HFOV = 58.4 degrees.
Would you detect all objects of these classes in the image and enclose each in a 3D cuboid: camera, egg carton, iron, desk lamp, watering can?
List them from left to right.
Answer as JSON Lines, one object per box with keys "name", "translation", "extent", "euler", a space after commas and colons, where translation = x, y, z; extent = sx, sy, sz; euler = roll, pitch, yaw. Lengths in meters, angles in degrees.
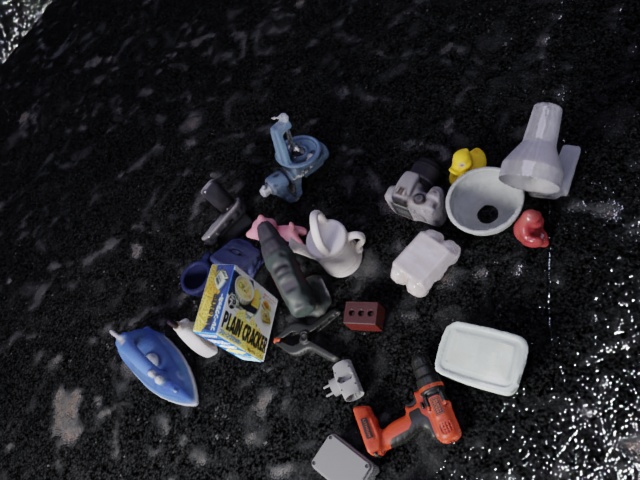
{"name": "iron", "translation": [-0.400, 0.299, 1.366], "extent": [0.257, 0.142, 0.119], "euler": [33, 80, 34]}
{"name": "watering can", "translation": [0.012, 0.007, 1.303], "extent": [0.173, 0.195, 0.100], "euler": [-31, 55, 7]}
{"name": "camera", "translation": [0.237, -0.122, 1.327], "extent": [0.142, 0.101, 0.137], "euler": [23, 75, 33]}
{"name": "egg carton", "translation": [0.230, 0.050, 1.256], "extent": [0.150, 0.070, 0.107], "euler": [-48, 55, -6]}
{"name": "desk lamp", "translation": [0.456, -0.167, 1.181], "extent": [0.117, 0.214, 0.203], "euler": [13, 70, 30]}

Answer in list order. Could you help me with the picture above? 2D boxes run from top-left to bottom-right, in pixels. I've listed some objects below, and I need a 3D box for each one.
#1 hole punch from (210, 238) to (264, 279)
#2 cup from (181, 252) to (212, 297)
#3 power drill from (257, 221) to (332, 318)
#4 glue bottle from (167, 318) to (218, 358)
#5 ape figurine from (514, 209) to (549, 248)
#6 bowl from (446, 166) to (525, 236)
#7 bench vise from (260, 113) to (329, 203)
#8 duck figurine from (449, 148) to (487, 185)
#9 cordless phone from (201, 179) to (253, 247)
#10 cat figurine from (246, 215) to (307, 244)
{"name": "hole punch", "translation": [-0.208, 0.045, 1.448], "extent": [0.108, 0.091, 0.101], "euler": [23, 75, 33]}
{"name": "cup", "translation": [-0.286, 0.098, 1.452], "extent": [0.091, 0.095, 0.118], "euler": [9, 67, 28]}
{"name": "power drill", "translation": [-0.056, 0.085, 1.283], "extent": [0.075, 0.209, 0.229], "euler": [-32, 55, 6]}
{"name": "glue bottle", "translation": [-0.305, 0.219, 1.346], "extent": [0.037, 0.174, 0.078], "euler": [-31, 55, 7]}
{"name": "ape figurine", "translation": [0.439, -0.031, 1.189], "extent": [0.075, 0.092, 0.078], "euler": [20, 73, 32]}
{"name": "bowl", "translation": [0.365, -0.074, 1.257], "extent": [0.167, 0.075, 0.167], "euler": [-11, 59, 19]}
{"name": "bench vise", "translation": [-0.077, -0.203, 1.443], "extent": [0.121, 0.220, 0.207], "euler": [16, 71, 31]}
{"name": "duck figurine", "translation": [0.336, -0.179, 1.321], "extent": [0.104, 0.086, 0.077], "euler": [-48, 55, -5]}
{"name": "cordless phone", "translation": [-0.273, -0.071, 1.483], "extent": [0.093, 0.186, 0.148], "euler": [31, 80, 34]}
{"name": "cat figurine", "translation": [-0.112, -0.024, 1.424], "extent": [0.127, 0.118, 0.067], "euler": [-5, 62, 23]}
